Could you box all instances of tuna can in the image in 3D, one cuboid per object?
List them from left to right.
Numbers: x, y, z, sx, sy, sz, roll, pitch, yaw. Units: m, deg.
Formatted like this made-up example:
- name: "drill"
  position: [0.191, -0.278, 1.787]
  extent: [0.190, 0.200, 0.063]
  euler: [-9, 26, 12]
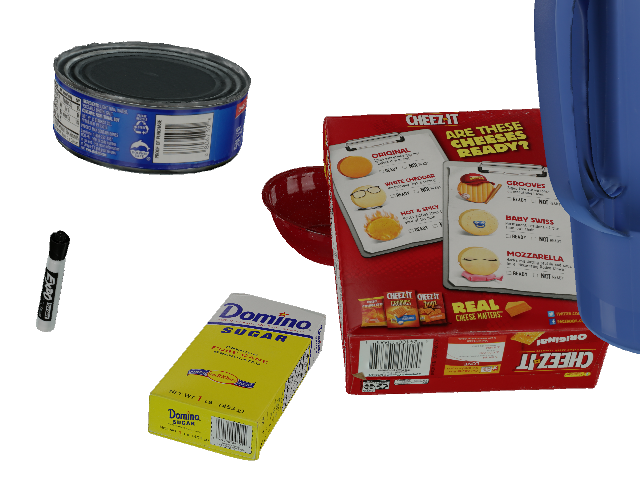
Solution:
- name: "tuna can"
  position: [-0.075, -0.060, 0.474]
  extent: [0.086, 0.034, 0.086]
  euler: [7, 25, -3]

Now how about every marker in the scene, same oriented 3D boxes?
- name: "marker"
  position: [-0.262, 0.040, 1.045]
  extent: [0.020, 0.121, 0.020]
  euler: [13, 35, -9]

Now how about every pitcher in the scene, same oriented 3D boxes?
- name: "pitcher"
  position: [0.181, -0.061, 0.559]
  extent: [0.149, 0.243, 0.145]
  euler: [-5, 22, 5]

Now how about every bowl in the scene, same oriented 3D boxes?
- name: "bowl"
  position: [0.018, -0.019, 1.086]
  extent: [0.162, 0.055, 0.162]
  euler: [5, 28, -3]

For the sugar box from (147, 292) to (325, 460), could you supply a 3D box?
- name: "sugar box"
  position: [-0.065, 0.107, 0.893]
  extent: [0.093, 0.048, 0.176]
  euler: [13, 31, 12]

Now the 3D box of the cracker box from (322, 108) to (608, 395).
- name: "cracker box"
  position: [0.090, 0.003, 0.731]
  extent: [0.164, 0.072, 0.213]
  euler: [-2, 45, -3]
